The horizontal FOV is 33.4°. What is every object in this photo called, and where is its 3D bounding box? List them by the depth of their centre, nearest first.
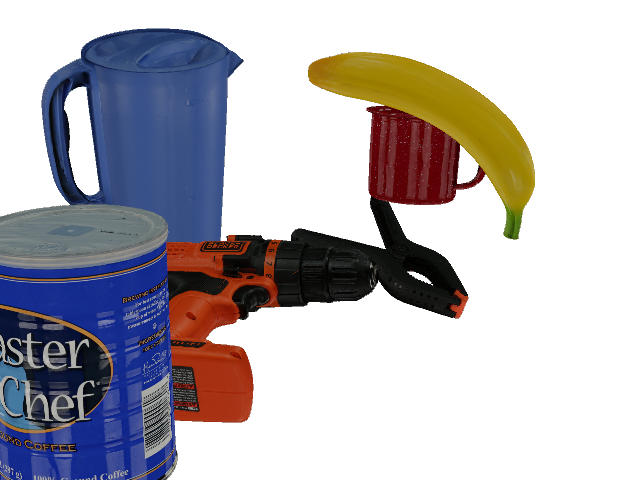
[{"bbox_3d":[-0.132,0.060,0.585,0.103,0.140,0.103,0,16,0],"label":"coffee can"},{"bbox_3d":[-0.061,0.056,0.765,0.184,0.057,0.187,-1,25,14],"label":"power drill"},{"bbox_3d":[0.085,-0.085,0.766,0.198,0.069,0.037,39,5,0],"label":"banana"},{"bbox_3d":[0.097,-0.077,0.974,0.117,0.081,0.093,7,13,21],"label":"mug"},{"bbox_3d":[-0.160,-0.068,1.002,0.149,0.243,0.144,9,27,13],"label":"pitcher"},{"bbox_3d":[0.078,0.023,1.246,0.164,0.036,0.210,-21,50,-38],"label":"clamp"}]
